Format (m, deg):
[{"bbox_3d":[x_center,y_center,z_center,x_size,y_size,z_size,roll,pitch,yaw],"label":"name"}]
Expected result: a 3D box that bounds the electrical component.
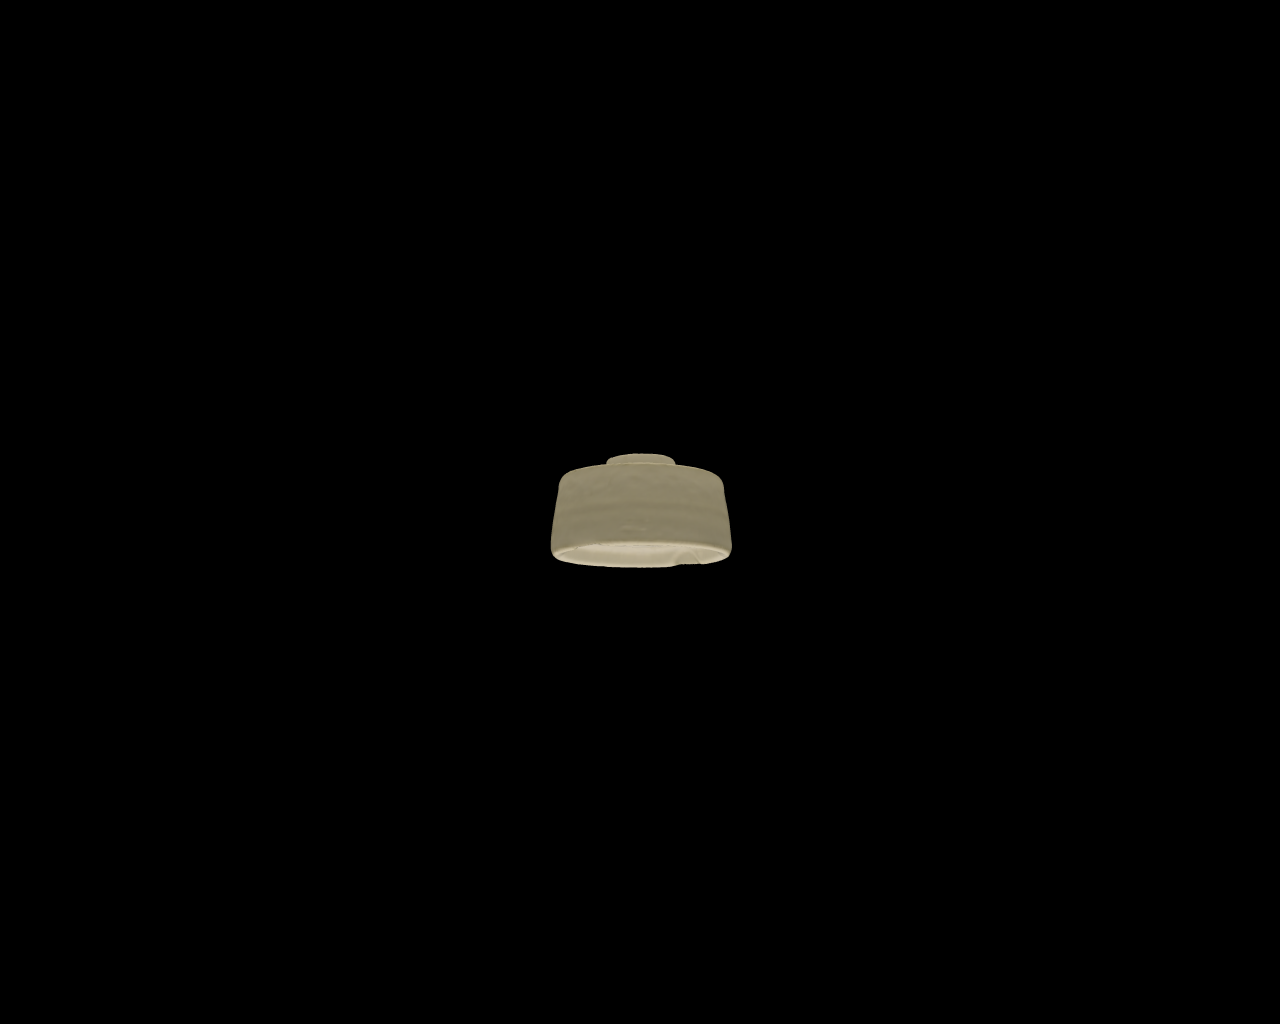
[{"bbox_3d":[0.001,-0.003,0.650,0.108,0.060,0.108,0,-10,0],"label":"electrical component"}]
